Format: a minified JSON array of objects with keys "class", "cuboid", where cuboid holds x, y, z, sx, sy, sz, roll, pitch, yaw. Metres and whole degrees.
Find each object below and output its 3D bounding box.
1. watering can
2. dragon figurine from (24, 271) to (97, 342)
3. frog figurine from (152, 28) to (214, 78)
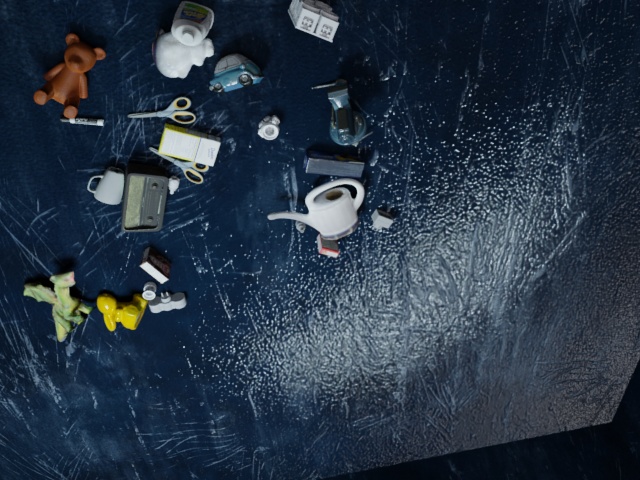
[{"class":"watering can","cuboid":[0.006,-0.092,1.830,0.348,0.106,0.219,-24,127,0]},{"class":"dragon figurine","cuboid":[-0.971,0.235,1.885,0.241,0.125,0.404,44,125,-12]},{"class":"frog figurine","cuboid":[-0.382,-0.523,1.446,0.159,0.124,0.136,6,105,-2]}]
